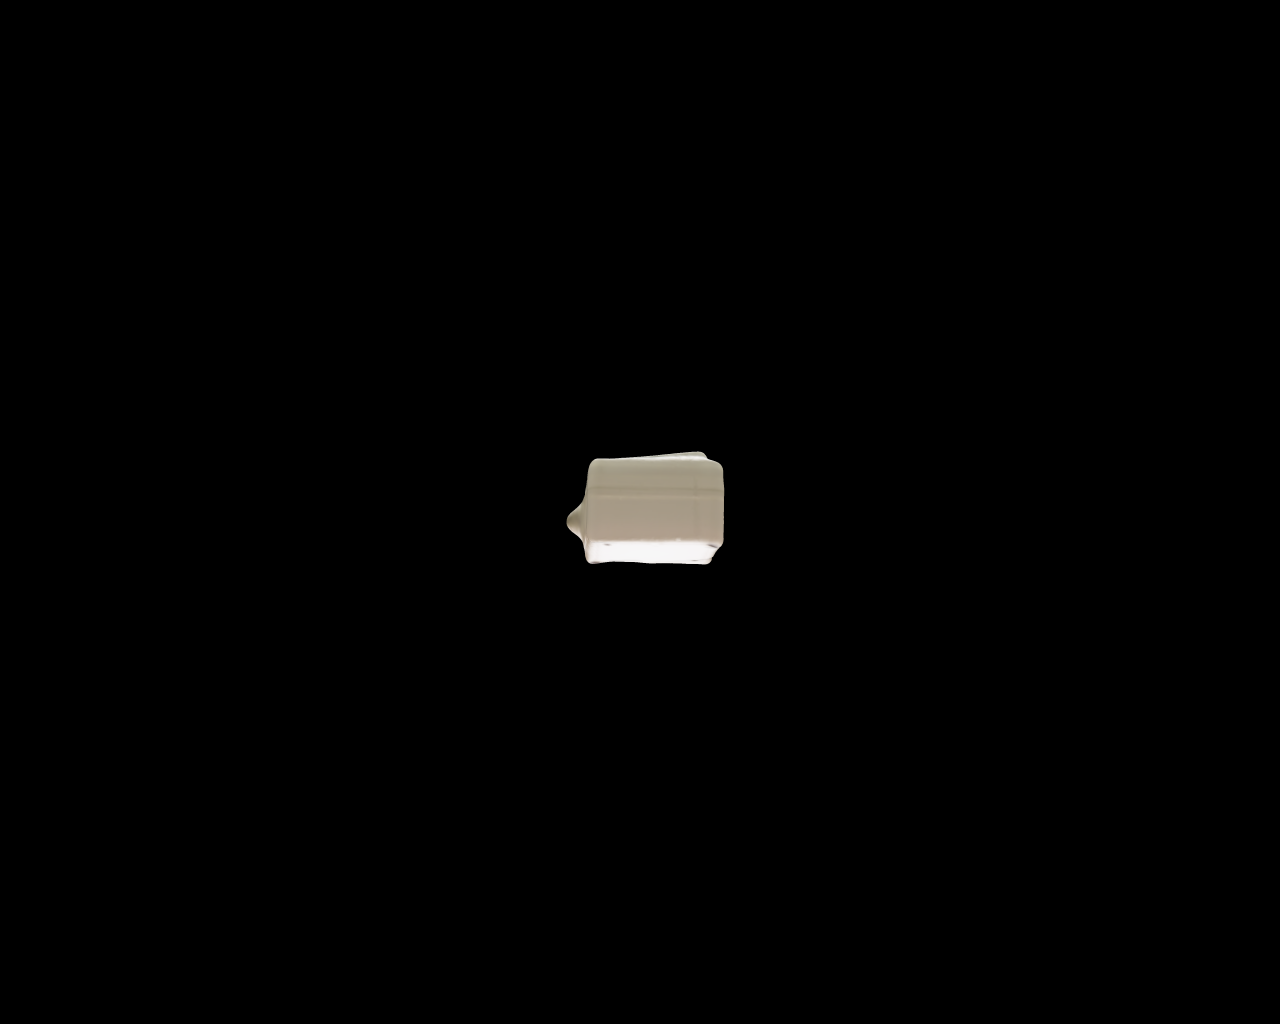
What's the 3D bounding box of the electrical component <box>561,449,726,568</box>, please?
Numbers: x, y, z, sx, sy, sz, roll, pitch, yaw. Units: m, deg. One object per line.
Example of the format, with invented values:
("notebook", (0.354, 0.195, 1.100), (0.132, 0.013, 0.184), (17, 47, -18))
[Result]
("electrical component", (0.001, -0.003, 0.650), (0.096, 0.061, 0.061), (1, -15, -5))
